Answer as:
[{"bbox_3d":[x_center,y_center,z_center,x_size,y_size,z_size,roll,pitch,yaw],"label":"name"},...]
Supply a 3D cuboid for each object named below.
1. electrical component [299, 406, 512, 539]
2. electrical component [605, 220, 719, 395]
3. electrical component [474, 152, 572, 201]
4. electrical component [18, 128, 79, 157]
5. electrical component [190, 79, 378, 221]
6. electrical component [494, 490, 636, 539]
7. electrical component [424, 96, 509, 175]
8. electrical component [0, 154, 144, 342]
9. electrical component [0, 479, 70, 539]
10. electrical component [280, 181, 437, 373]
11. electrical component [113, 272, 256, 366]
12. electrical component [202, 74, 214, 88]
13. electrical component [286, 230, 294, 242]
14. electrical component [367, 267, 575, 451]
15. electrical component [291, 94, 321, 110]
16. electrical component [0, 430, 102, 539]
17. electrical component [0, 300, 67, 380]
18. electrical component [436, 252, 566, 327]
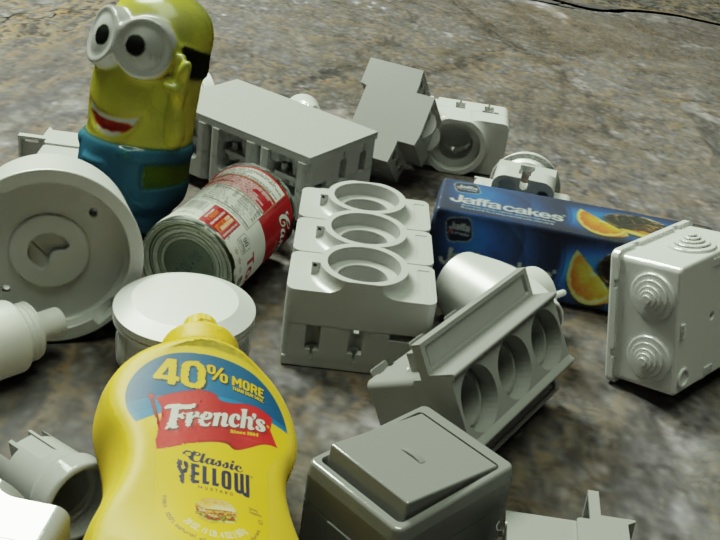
[{"bbox_3d":[0.027,0.107,0.513,0.096,0.061,0.062,-19,38,-40],"label":"electrical component"},{"bbox_3d":[0.202,0.023,0.679,0.100,0.099,0.048,-19,25,-41],"label":"electrical component"},{"bbox_3d":[0.130,-0.060,0.861,0.078,0.058,0.057,13,31,9],"label":"electrical component"},{"bbox_3d":[-0.220,-0.074,0.809,0.081,0.042,0.063,7,29,-1],"label":"electrical component"},{"bbox_3d":[-0.074,-0.095,0.867,0.150,0.061,0.089,24,32,28],"label":"electrical component"},{"bbox_3d":[0.092,0.140,0.490,0.064,0.042,0.081,7,27,5],"label":"electrical component"},{"bbox_3d":[0.086,-0.121,0.969,0.089,0.050,0.055,9,28,2],"label":"electrical component"},{"bbox_3d":[-0.187,-0.018,0.649,0.108,0.108,0.060,0,22,-15],"label":"electrical component"},{"bbox_3d":[-0.170,0.121,0.445,0.089,0.050,0.055,10,28,4],"label":"electrical component"},{"bbox_3d":[0.000,0.000,0.707,0.089,0.061,0.150,7,28,-2],"label":"electrical component"},{"bbox_3d":[-0.102,0.038,0.619,0.080,0.051,0.080,6,28,-3],"label":"electrical component"},{"bbox_3d":[-0.161,-0.148,0.950,0.057,0.058,0.078,-10,33,-26],"label":"electrical component"},{"bbox_3d":[-0.070,-0.039,0.793,0.035,0.035,0.061,-14,38,-35],"label":"electrical component"},{"bbox_3d":[0.063,0.057,0.607,0.063,0.078,0.121,-9,14,38],"label":"electrical component"},{"bbox_3d":[-0.054,-0.148,1.001,0.035,0.035,0.061,3,25,-9],"label":"electrical component"},{"bbox_3d":[-0.145,0.100,0.506,0.046,0.040,0.040,22,31,36],"label":"electrical component"},{"bbox_3d":[-0.196,0.037,0.605,0.043,0.043,0.062,29,33,34],"label":"electrical component"},{"bbox_3d":[0.104,0.020,0.715,0.079,0.044,0.077,-16,36,-38],"label":"electrical component"}]
